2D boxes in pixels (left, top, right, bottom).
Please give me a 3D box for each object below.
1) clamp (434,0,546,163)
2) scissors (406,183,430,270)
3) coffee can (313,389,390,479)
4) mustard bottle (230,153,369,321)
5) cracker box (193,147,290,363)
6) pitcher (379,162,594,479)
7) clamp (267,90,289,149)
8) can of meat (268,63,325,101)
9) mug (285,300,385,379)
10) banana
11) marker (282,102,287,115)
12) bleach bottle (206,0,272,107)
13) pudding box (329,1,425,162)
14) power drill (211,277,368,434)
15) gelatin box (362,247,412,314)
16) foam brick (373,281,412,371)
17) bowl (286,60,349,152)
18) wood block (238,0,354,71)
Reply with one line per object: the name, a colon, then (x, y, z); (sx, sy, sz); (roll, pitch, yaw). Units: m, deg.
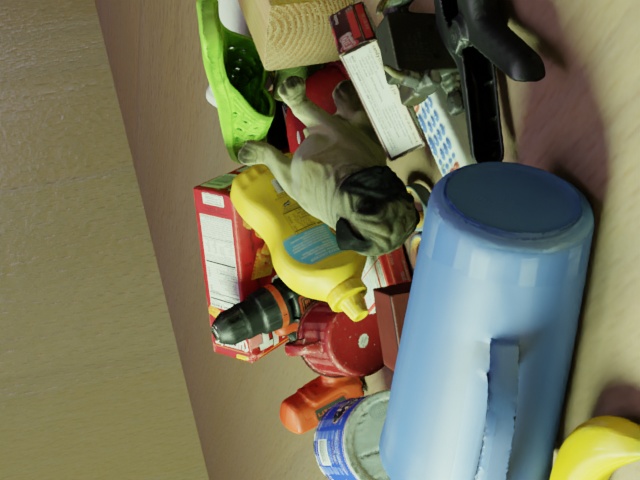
clamp: (0.114, -0.140, 0.783); (0.120, 0.039, 0.171); (107, 155, -50)
scissors: (0.110, 0.003, 0.934); (0.202, 0.016, 0.096); (-137, 39, -67)
coffee can: (0.058, 0.210, 1.104); (0.140, 0.102, 0.103); (138, 120, -73)
mustard bottle: (-0.007, 0.002, 1.076); (0.192, 0.096, 0.058); (57, 151, 25)
cracker box: (-0.060, 0.015, 1.273); (0.072, 0.163, 0.214); (13, 118, 37)
pitcher: (0.118, 0.078, 0.748); (0.149, 0.144, 0.243); (35, 136, 38)
clamp: (-0.056, -0.115, 1.381); (0.210, 0.036, 0.164); (90, 162, -66)
can of meat: (-0.033, -0.224, 1.221); (0.102, 0.057, 0.084); (104, 153, -58)
mug: (0.019, 0.108, 1.157); (0.082, 0.117, 0.093); (171, 92, -70)
banana: (0.187, 0.175, 0.739); (0.198, 0.037, 0.070); (98, 157, -50)
marker: (-0.030, -0.146, 1.331); (0.020, 0.020, 0.121); (103, 152, -56)
bleach bottle: (-0.093, -0.284, 1.325); (0.068, 0.102, 0.251); (24, 139, 15)
pudding box: (0.048, -0.137, 0.918); (0.113, 0.039, 0.090); (59, -168, -31)
power drill: (-0.026, 0.129, 1.235); (0.057, 0.184, 0.187); (34, 142, 54)
gelatin box: (0.063, 0.028, 1.095); (0.089, 0.030, 0.073); (120, 138, -66)
foam brick: (0.087, 0.081, 1.006); (0.051, 0.053, 0.078); (-169, 70, -74)
bowl: (0.002, -0.115, 1.171); (0.162, 0.055, 0.162); (170, 90, -75)
wood block: (-0.043, -0.289, 1.145); (0.090, 0.090, 0.206); (99, 154, -52)
